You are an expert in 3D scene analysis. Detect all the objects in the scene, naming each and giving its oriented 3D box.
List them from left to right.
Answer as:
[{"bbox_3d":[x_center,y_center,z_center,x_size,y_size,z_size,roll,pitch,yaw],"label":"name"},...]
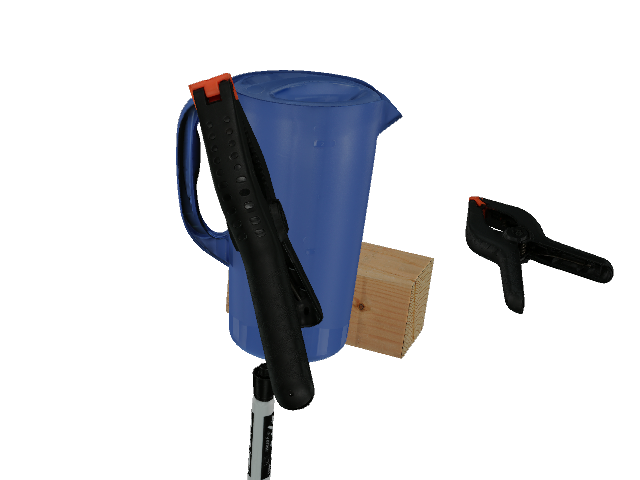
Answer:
[{"bbox_3d":[-0.046,0.148,0.838,0.020,0.121,0.020,4,29,-2],"label":"marker"},{"bbox_3d":[-0.039,-0.007,0.712,0.036,0.210,0.164,-17,6,6],"label":"clamp"},{"bbox_3d":[-0.032,-0.022,0.926,0.149,0.243,0.144,19,25,33],"label":"pitcher"},{"bbox_3d":[0.009,0.050,1.177,0.206,0.091,0.090,14,23,17],"label":"wood block"},{"bbox_3d":[0.211,0.007,1.081,0.120,0.039,0.171,-7,39,-18],"label":"clamp"}]
